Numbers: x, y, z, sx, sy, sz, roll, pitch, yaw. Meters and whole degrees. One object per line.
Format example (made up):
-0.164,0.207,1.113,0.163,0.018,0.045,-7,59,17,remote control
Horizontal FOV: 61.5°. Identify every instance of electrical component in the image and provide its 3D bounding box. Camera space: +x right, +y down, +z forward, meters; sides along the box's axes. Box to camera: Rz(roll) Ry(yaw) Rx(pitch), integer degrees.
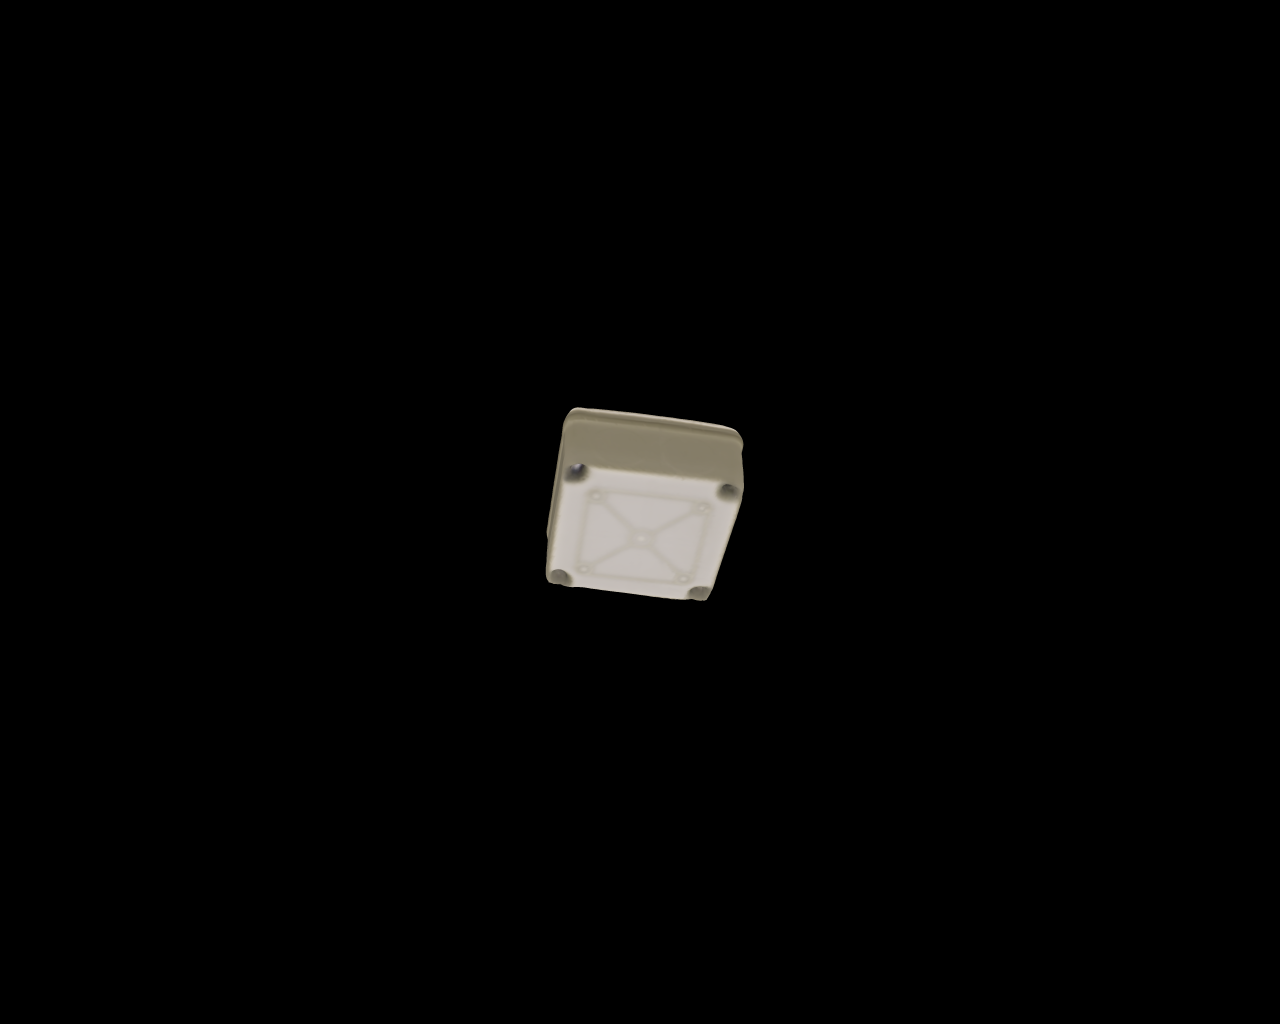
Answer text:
0.001,-0.003,0.650,0.109,0.108,0.056,7,43,-7,electrical component
